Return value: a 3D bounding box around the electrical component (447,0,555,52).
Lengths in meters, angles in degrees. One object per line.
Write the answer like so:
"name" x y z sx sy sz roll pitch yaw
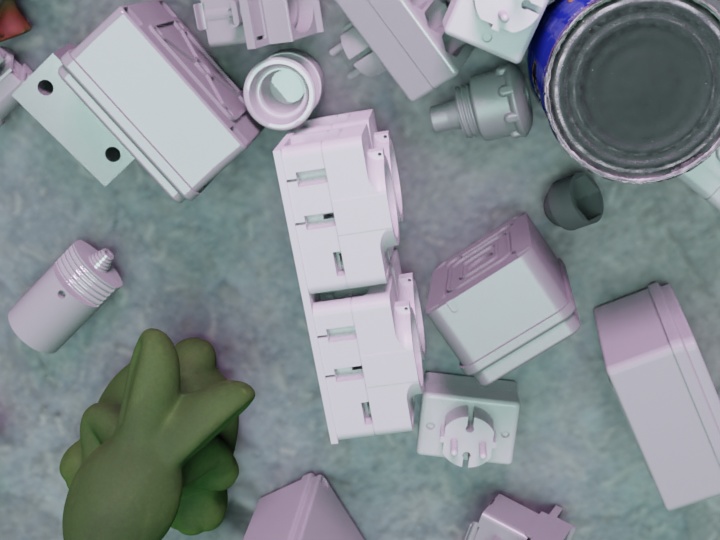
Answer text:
"electrical component" 0.094 -0.183 0.646 0.089 0.050 0.055 -35 102 14

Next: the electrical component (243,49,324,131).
"electrical component" -0.047 -0.114 0.677 0.045 0.055 0.045 1 108 4

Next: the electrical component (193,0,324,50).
"electrical component" -0.068 -0.198 0.644 0.063 0.079 0.121 -1 109 25

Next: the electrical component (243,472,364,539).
"electrical component" -0.033 0.218 0.755 0.056 0.108 0.108 -27 104 15

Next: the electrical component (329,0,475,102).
"electrical component" 0.014 -0.145 0.666 0.076 0.047 0.083 -28 109 35

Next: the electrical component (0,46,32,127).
"electrical component" -0.239 -0.118 0.702 0.046 0.040 0.040 -39 101 10

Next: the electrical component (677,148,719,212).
"electrical component" 0.221 -0.073 0.646 0.061 0.096 0.061 37 107 -7

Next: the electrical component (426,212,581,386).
"electrical component" 0.090 0.017 0.678 0.078 0.113 0.057 -33 99 14

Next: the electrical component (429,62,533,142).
"electrical component" 0.076 -0.102 0.678 0.062 0.048 0.048 -12 106 15

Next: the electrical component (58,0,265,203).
"electrical component" -0.116 -0.106 0.658 0.056 0.108 0.108 -39 101 13

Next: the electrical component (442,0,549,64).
"electrical component" 0.080 -0.151 0.590 0.047 0.076 0.065 22 109 -6

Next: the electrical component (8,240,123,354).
"electrical component" -0.199 0.015 0.738 0.081 0.043 0.043 -43 100 16

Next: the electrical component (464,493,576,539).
"electrical component" 0.099 0.228 0.769 0.063 0.079 0.121 25 110 20

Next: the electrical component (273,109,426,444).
"electrical component" 0.000 0.000 0.684 0.060 0.105 0.186 -8 107 7

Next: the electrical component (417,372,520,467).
"electrical component" 0.073 0.108 0.727 0.066 0.076 0.047 6 108 3

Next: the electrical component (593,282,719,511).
"electrical component" 0.197 0.078 0.691 0.056 0.108 0.108 -22 105 14
